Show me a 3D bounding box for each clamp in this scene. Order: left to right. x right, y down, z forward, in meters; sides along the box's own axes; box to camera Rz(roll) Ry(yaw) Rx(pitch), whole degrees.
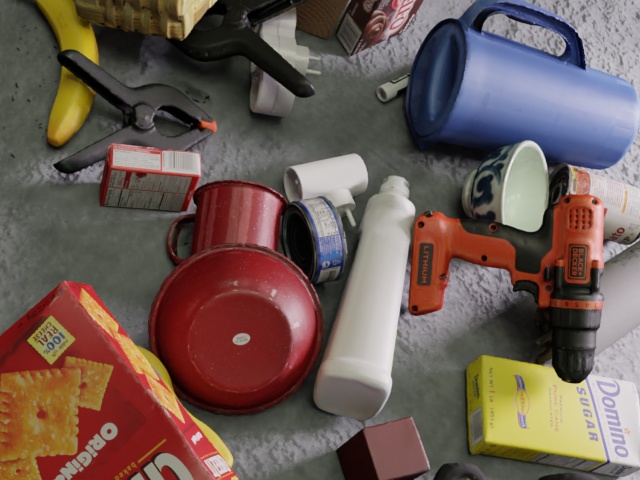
[{"bbox_3d":[-0.187,-0.130,1.061,0.171,0.039,0.120,-6,95,-34],"label":"clamp"},{"bbox_3d":[-0.076,-0.234,1.121,0.210,0.036,0.164,13,65,20],"label":"clamp"}]

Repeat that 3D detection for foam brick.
[{"bbox_3d":[0.056,0.199,0.970,0.052,0.078,0.051,-8,68,-23],"label":"foam brick"}]

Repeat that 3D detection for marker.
[{"bbox_3d":[0.115,-0.189,1.226,0.120,0.020,0.020,-29,76,-29],"label":"marker"}]

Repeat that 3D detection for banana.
[{"bbox_3d":[-0.260,-0.185,1.087,0.069,0.037,0.198,-16,68,-7],"label":"banana"}]

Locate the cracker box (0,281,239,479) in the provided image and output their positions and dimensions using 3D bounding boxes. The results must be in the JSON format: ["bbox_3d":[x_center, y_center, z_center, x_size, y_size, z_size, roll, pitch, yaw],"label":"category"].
[{"bbox_3d":[-0.195,0.166,0.861,0.164,0.072,0.214,-40,79,3],"label":"cracker box"}]

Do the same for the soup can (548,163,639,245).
[{"bbox_3d":[0.306,-0.039,1.186,0.102,0.069,0.068,17,60,-11],"label":"soup can"}]

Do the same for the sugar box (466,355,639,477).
[{"bbox_3d":[0.234,0.176,1.062,0.176,0.048,0.093,10,61,-13],"label":"sugar box"}]

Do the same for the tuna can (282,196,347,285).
[{"bbox_3d":[-0.007,0.001,1.046,0.033,0.086,0.086,-11,68,-22],"label":"tuna can"}]

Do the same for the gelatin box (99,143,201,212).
[{"bbox_3d":[-0.165,-0.059,1.030,0.089,0.073,0.030,5,61,-16],"label":"gelatin box"}]

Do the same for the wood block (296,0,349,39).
[{"bbox_3d":[0.005,-0.347,1.228,0.090,0.091,0.206,21,59,-9],"label":"wood block"}]

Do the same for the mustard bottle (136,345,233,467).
[{"bbox_3d":[-0.168,0.148,0.929,0.096,0.058,0.192,-37,79,-14],"label":"mustard bottle"}]

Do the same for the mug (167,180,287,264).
[{"bbox_3d":[-0.092,-0.001,1.024,0.117,0.093,0.081,-2,66,14],"label":"mug"}]

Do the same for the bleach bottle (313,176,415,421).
[{"bbox_3d":[0.053,0.042,1.036,0.068,0.103,0.250,15,60,0],"label":"bleach bottle"}]

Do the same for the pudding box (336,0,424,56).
[{"bbox_3d":[0.075,-0.265,1.196,0.089,0.114,0.039,-28,77,-28],"label":"pudding box"}]

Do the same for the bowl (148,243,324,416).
[{"bbox_3d":[-0.072,0.085,0.951,0.162,0.055,0.162,-1,97,-8],"label":"bowl"}]

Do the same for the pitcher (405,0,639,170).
[{"bbox_3d":[0.230,-0.161,1.175,0.242,0.149,0.145,11,74,-21],"label":"pitcher"}]

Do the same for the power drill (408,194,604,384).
[{"bbox_3d":[0.184,0.044,1.051,0.188,0.057,0.184,3,88,12],"label":"power drill"}]
